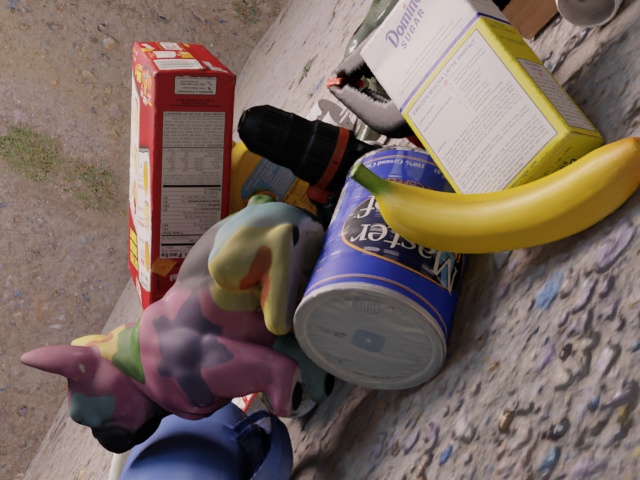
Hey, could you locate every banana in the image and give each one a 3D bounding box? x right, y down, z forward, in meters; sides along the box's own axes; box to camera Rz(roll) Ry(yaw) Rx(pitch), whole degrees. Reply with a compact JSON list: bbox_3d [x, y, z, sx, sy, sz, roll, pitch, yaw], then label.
[{"bbox_3d":[0.110,-0.022,0.640,0.198,0.069,0.037,-4,50,37],"label":"banana"}]

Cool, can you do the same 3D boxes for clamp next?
[{"bbox_3d":[0.086,-0.134,0.801,0.210,0.036,0.164,14,98,48],"label":"clamp"}]

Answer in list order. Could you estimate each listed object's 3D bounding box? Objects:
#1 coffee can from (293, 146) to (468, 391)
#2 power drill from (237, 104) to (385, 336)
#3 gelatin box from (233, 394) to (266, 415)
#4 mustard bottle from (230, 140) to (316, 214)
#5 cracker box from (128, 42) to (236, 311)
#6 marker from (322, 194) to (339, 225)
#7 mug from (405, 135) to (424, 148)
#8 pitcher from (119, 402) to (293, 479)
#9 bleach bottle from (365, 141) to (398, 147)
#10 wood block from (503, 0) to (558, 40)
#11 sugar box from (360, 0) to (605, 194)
[{"bbox_3d":[0.049,0.018,0.742,0.103,0.102,0.140,-45,18,46],"label":"coffee can"},{"bbox_3d":[-0.006,0.001,0.857,0.057,0.184,0.188,-112,45,-75],"label":"power drill"},{"bbox_3d":[-0.072,0.174,1.015,0.089,0.030,0.073,-59,11,-1],"label":"gelatin box"},{"bbox_3d":[-0.041,-0.038,1.006,0.096,0.191,0.058,-58,9,-28],"label":"mustard bottle"},{"bbox_3d":[-0.119,-0.050,0.903,0.164,0.072,0.214,-131,42,-66],"label":"cracker box"},{"bbox_3d":[0.025,0.022,0.827,0.020,0.121,0.020,-15,14,4],"label":"marker"},{"bbox_3d":[0.114,-0.111,0.867,0.082,0.093,0.117,-56,48,32],"label":"mug"},{"bbox_3d":[-0.093,0.201,0.831,0.243,0.149,0.145,-103,9,-77],"label":"pitcher"},{"bbox_3d":[-0.015,-0.045,1.130,0.251,0.068,0.102,-19,29,42],"label":"bleach bottle"},{"bbox_3d":[0.205,-0.273,0.860,0.206,0.090,0.090,-45,18,46],"label":"wood block"},{"bbox_3d":[0.104,-0.099,0.723,0.093,0.048,0.176,-50,52,31],"label":"sugar box"}]
